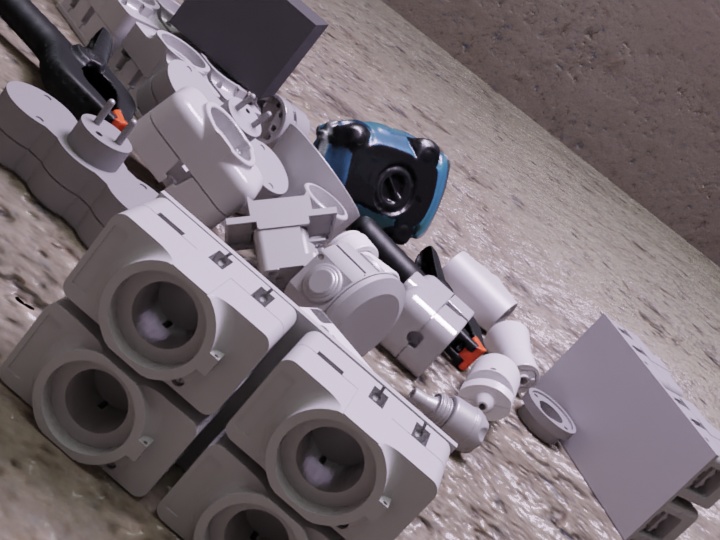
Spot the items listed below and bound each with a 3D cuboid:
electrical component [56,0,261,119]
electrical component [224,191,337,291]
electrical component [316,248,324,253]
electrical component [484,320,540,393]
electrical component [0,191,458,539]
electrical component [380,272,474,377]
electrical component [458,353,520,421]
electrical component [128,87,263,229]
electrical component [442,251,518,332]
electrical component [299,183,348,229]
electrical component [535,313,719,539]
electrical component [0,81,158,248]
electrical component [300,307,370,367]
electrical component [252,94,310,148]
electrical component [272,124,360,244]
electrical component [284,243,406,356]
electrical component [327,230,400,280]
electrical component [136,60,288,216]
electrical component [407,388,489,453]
[{"bbox_3d":[-0.179,-0.192,0.966,0.105,0.060,0.186,15,30,-54],"label":"electrical component"},{"bbox_3d":[-0.056,-0.018,0.781,0.081,0.042,0.063,-7,65,-12],"label":"electrical component"},{"bbox_3d":[-0.048,-0.010,0.826,0.048,0.048,0.062,29,31,-32],"label":"electrical component"},{"bbox_3d":[0.145,0.083,1.006,0.044,0.044,0.065,32,24,-26],"label":"electrical component"},{"bbox_3d":[-0.062,0.067,0.501,0.186,0.105,0.060,41,17,1],"label":"electrical component"},{"bbox_3d":[0.050,0.042,0.885,0.059,0.053,0.095,42,17,5],"label":"electrical component"},{"bbox_3d":[0.105,0.099,0.878,0.043,0.043,0.081,42,17,3],"label":"electrical component"},{"bbox_3d":[-0.118,-0.084,0.794,0.095,0.059,0.053,54,14,-13],"label":"electrical component"},{"bbox_3d":[0.125,0.022,1.109,0.077,0.043,0.079,45,18,15],"label":"electrical component"},{"bbox_3d":[-0.044,-0.036,0.877,0.045,0.055,0.045,36,18,-14],"label":"electrical component"},{"bbox_3d":[0.243,0.142,0.958,0.060,0.105,0.186,28,21,-36],"label":"electrical component"},{"bbox_3d":[-0.168,-0.072,0.673,0.138,0.073,0.052,42,17,6],"label":"electrical component"},{"bbox_3d":[-0.035,0.075,0.621,0.108,0.056,0.109,48,19,23],"label":"electrical component"},{"bbox_3d":[-0.082,-0.142,1.059,0.055,0.055,0.047,50,16,28],"label":"electrical component"},{"bbox_3d":[-0.044,-0.073,0.940,0.099,0.064,0.099,42,6,-5],"label":"electrical component"},{"bbox_3d":[-0.012,0.025,0.757,0.051,0.080,0.080,45,17,30],"label":"electrical component"},{"bbox_3d":[0.000,0.000,0.897,0.045,0.045,0.055,16,29,-53],"label":"electrical component"},{"bbox_3d":[-0.104,-0.112,0.856,0.138,0.074,0.052,47,28,-22],"label":"electrical component"},{"bbox_3d":[0.062,0.106,0.787,0.061,0.035,0.035,34,18,-14],"label":"electrical component"}]
